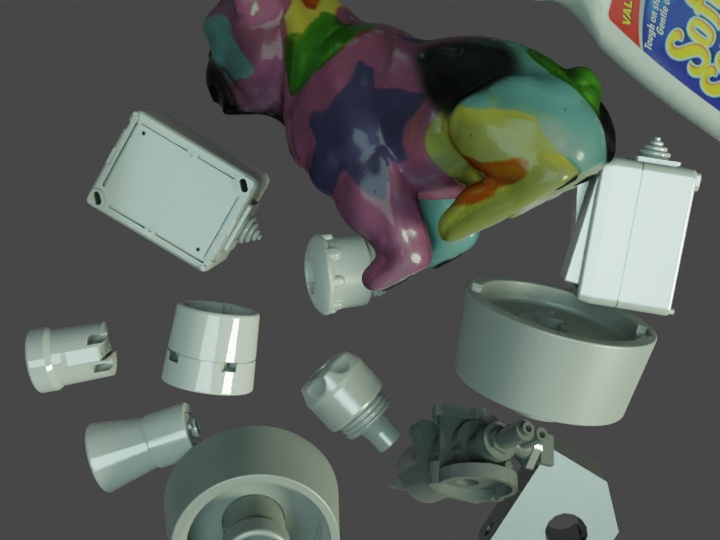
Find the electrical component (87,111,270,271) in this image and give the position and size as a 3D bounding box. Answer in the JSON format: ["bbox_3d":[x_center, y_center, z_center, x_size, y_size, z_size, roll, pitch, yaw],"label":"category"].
[{"bbox_3d":[-0.098,-0.044,0.630,0.096,0.061,0.061,31,99,0],"label":"electrical component"}]

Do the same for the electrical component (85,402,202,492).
[{"bbox_3d":[-0.131,0.107,0.665,0.065,0.044,0.044,-18,96,2],"label":"electrical component"}]

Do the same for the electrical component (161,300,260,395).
[{"bbox_3d":[-0.088,0.045,0.646,0.055,0.055,0.047,10,95,4],"label":"electrical component"}]

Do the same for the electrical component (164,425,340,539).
[{"bbox_3d":[-0.063,0.154,0.639,0.108,0.060,0.108,-3,112,-7],"label":"electrical component"}]

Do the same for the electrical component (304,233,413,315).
[{"bbox_3d":[0.000,0.000,0.638,0.062,0.048,0.048,-7,98,-15],"label":"electrical component"}]

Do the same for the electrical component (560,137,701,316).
[{"bbox_3d":[0.150,-0.029,0.610,0.061,0.061,0.096,9,99,4],"label":"electrical component"}]

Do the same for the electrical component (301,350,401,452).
[{"bbox_3d":[-0.002,0.082,0.649,0.043,0.043,0.062,-43,94,9],"label":"electrical component"}]

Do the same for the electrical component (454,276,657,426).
[{"bbox_3d":[0.105,0.050,0.605,0.108,0.108,0.060,14,105,3],"label":"electrical component"}]

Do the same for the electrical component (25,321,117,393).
[{"bbox_3d":[-0.177,0.052,0.662,0.046,0.040,0.040,-10,97,0],"label":"electrical component"}]
